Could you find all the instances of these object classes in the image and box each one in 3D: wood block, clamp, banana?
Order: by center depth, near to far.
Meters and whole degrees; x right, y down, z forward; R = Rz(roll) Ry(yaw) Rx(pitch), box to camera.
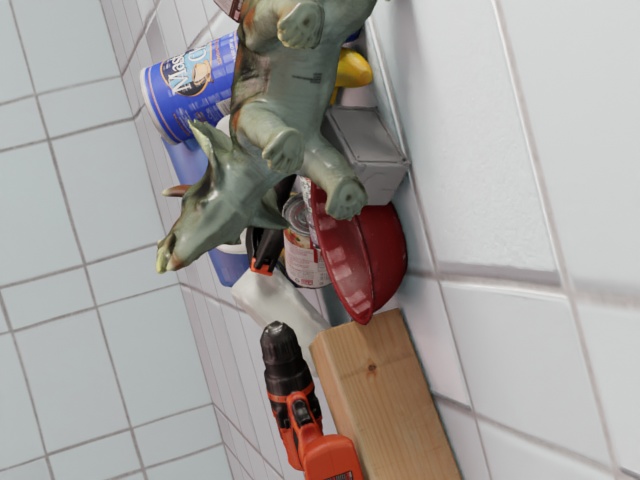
[{"bbox_3d":[0.014,-0.153,1.050,0.069,0.037,0.198,55,166,5],"label":"banana"},{"bbox_3d":[0.068,0.187,1.097,0.090,0.090,0.206,116,136,-71],"label":"wood block"},{"bbox_3d":[-0.064,-0.042,1.303,0.120,0.039,0.171,-4,71,67],"label":"clamp"}]

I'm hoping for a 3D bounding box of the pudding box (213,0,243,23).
[{"bbox_3d":[-0.045,-0.262,0.988,0.039,0.113,0.090,43,163,2],"label":"pudding box"}]

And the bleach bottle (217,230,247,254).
[{"bbox_3d":[-0.102,-0.114,1.398,0.103,0.068,0.251,28,114,58],"label":"bleach bottle"}]

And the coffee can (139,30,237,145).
[{"bbox_3d":[-0.136,-0.188,1.311,0.102,0.140,0.103,-20,-90,-78],"label":"coffee can"}]

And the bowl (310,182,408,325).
[{"bbox_3d":[0.044,0.000,1.054,0.162,0.055,0.162,164,90,-77],"label":"bowl"}]

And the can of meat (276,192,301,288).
[{"bbox_3d":[-0.032,0.001,1.357,0.102,0.057,0.084,-125,21,-52],"label":"can of meat"}]

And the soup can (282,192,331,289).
[{"bbox_3d":[-0.008,0.002,1.240,0.102,0.068,0.068,89,160,-51],"label":"soup can"}]

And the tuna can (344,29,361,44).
[{"bbox_3d":[0.008,-0.222,0.987,0.086,0.033,0.086,164,90,-77],"label":"tuna can"}]

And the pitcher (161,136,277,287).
[{"bbox_3d":[-0.125,-0.062,1.543,0.145,0.149,0.243,-14,95,61],"label":"pitcher"}]

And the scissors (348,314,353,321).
[{"bbox_3d":[0.035,0.062,1.242,0.202,0.016,0.096,111,139,-67],"label":"scissors"}]

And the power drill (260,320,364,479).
[{"bbox_3d":[-0.010,0.194,1.103,0.188,0.057,0.184,-125,19,-64],"label":"power drill"}]
